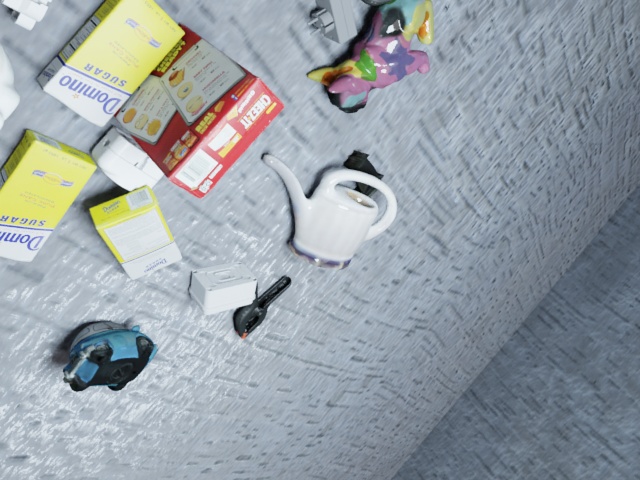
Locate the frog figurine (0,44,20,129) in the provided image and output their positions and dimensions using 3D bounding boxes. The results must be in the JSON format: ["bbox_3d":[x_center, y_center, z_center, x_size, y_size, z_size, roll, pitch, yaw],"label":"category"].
[{"bbox_3d":[-0.387,-0.169,0.539,0.123,0.162,0.135,-47,141,-4],"label":"frog figurine"}]

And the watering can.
[{"bbox_3d":[0.003,-0.053,1.059,0.346,0.106,0.221,12,115,-32],"label":"watering can"}]
